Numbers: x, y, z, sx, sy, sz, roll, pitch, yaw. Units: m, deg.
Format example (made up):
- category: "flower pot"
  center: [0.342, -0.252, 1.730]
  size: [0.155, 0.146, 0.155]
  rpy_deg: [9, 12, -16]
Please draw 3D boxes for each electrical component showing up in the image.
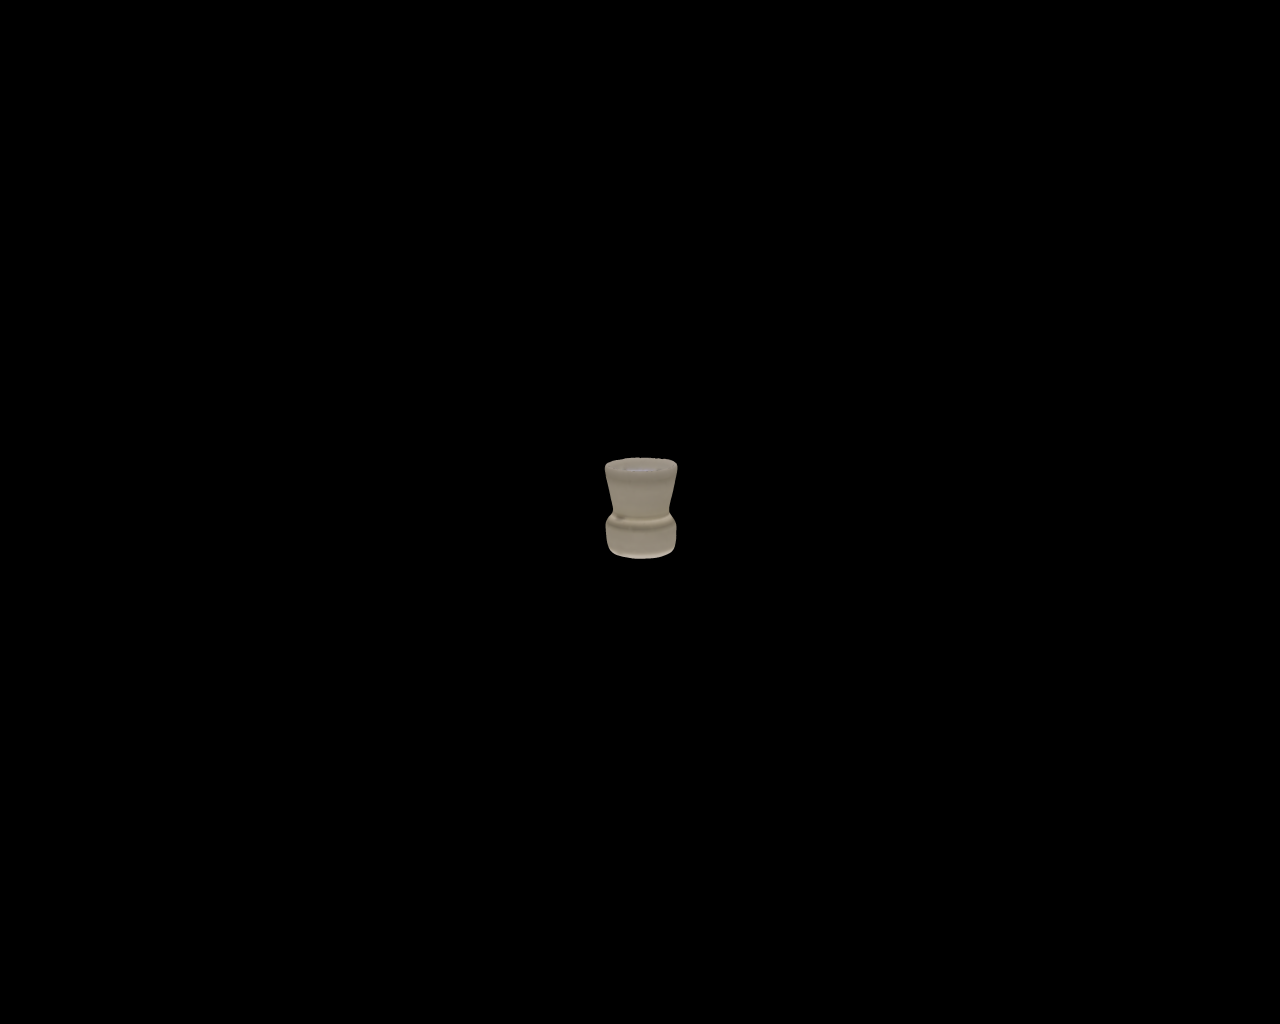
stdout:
- category: "electrical component"
  center: [0.001, -0.003, 0.650]
  size: [0.045, 0.055, 0.045]
  rpy_deg: [0, 14, 0]
